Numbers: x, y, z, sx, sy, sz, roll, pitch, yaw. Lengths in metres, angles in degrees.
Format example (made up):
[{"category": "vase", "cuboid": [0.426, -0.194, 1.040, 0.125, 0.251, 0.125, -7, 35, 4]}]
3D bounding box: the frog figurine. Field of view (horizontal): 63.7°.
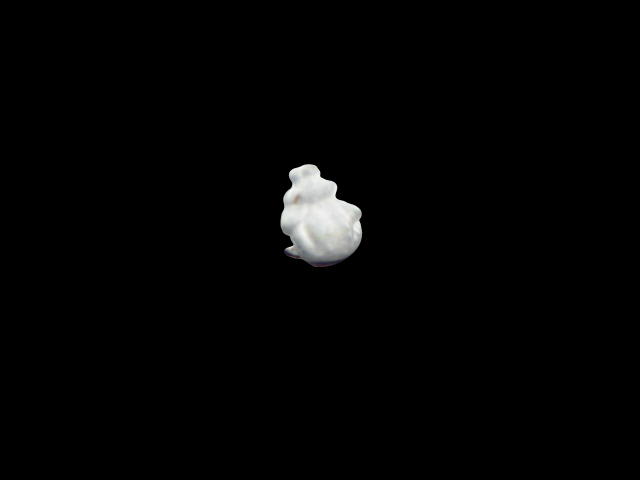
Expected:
[{"category": "frog figurine", "cuboid": [0.003, -0.043, 0.850, 0.137, 0.157, 0.125, -3, 23, -7]}]
